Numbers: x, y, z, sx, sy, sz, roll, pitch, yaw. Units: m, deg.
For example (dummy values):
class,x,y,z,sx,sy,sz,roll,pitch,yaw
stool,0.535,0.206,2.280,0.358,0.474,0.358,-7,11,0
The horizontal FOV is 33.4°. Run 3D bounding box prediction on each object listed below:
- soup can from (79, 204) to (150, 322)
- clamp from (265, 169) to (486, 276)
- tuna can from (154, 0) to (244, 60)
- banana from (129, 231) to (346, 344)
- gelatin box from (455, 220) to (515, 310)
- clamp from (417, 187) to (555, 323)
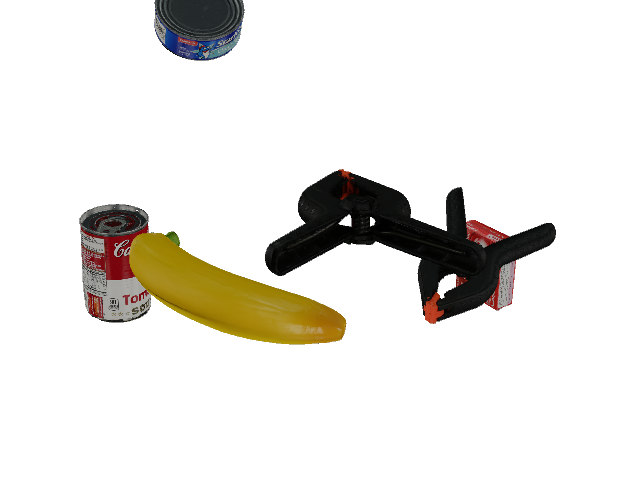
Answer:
class,x,y,z,sx,sy,sz,roll,pitch,yaw
soup can,-0.207,0.023,1.078,0.068,0.102,0.068,2,26,-1
clamp,0.042,-0.014,0.866,0.164,0.036,0.210,4,20,-1
tuna can,-0.118,-0.215,1.034,0.086,0.086,0.034,0,-33,-11
banana,-0.071,0.027,0.698,0.069,0.037,0.198,-21,32,-35
gelatin box,0.198,0.028,1.279,0.030,0.089,0.073,-18,32,-31
clamp,0.144,0.012,1.074,0.120,0.039,0.171,28,52,33
